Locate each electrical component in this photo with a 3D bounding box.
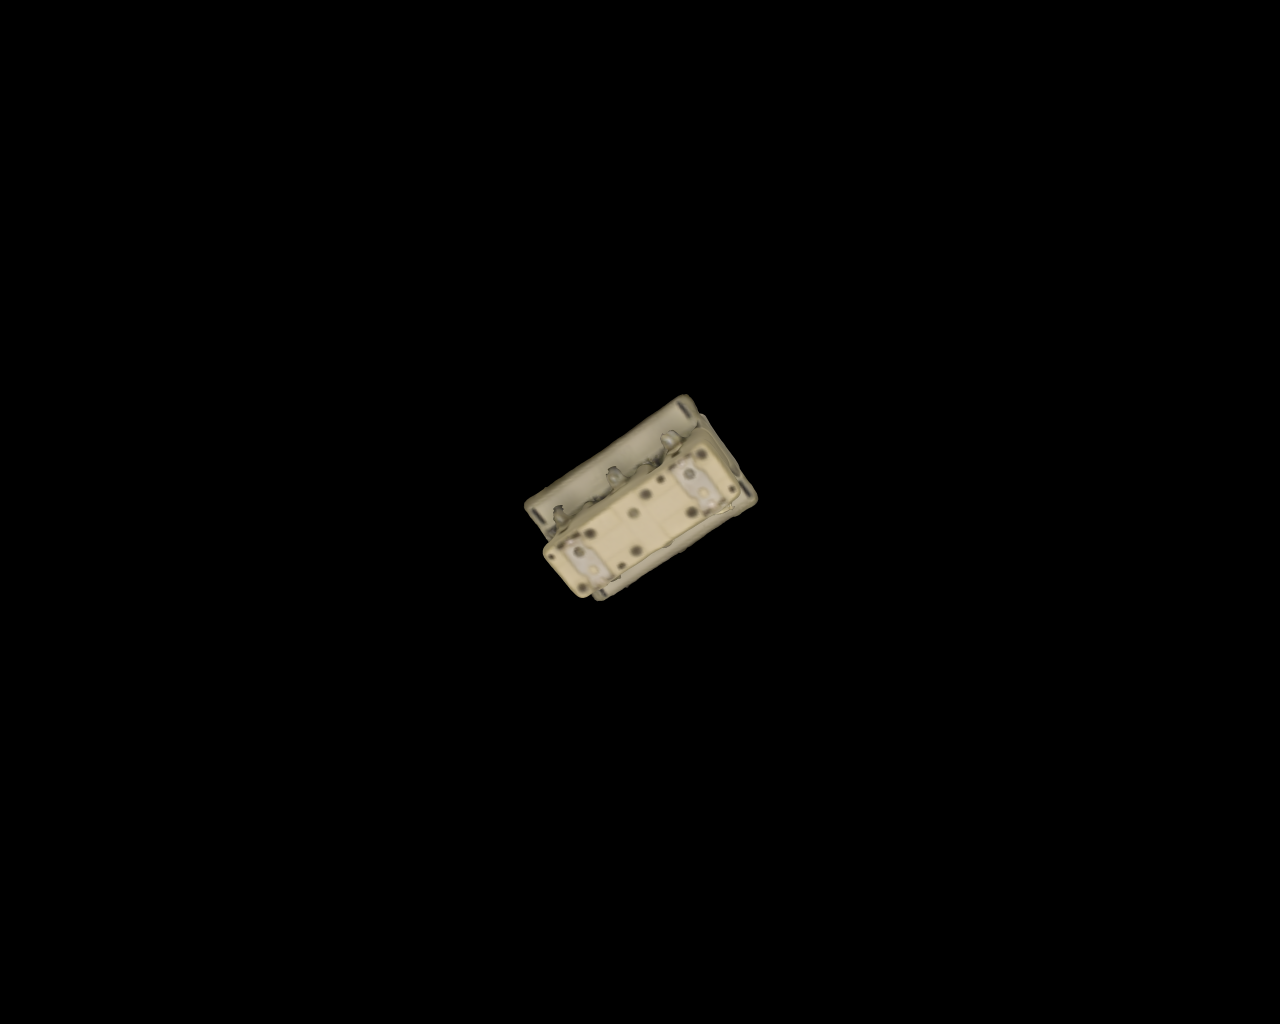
[{"bbox_3d":[0.001,-0.003,0.650,0.121,0.078,0.063,-33,16,11],"label":"electrical component"}]
